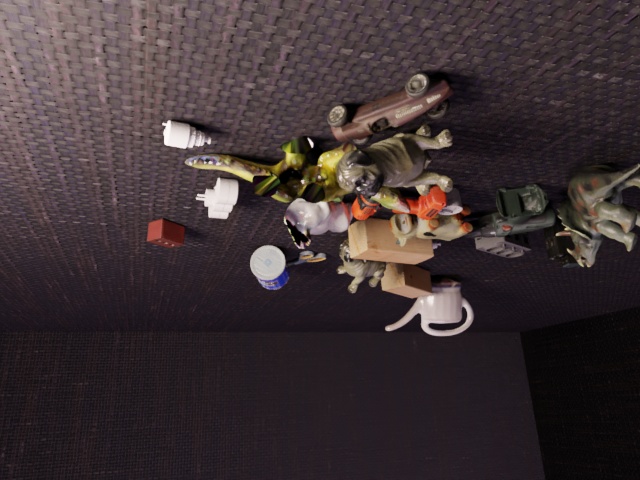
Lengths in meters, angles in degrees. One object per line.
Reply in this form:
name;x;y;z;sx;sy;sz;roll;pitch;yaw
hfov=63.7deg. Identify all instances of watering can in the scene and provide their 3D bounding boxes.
watering can;0.421;0.252;1.961;0.348;0.225;0.104;1;177;-7

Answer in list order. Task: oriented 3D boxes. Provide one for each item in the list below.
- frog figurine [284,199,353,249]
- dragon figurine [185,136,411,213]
frog figurine;0.004;-0.059;1.177;0.161;0.124;0.134;-35;161;-20
dragon figurine;-0.028;-0.107;0.999;0.411;0.123;0.240;10;171;17
